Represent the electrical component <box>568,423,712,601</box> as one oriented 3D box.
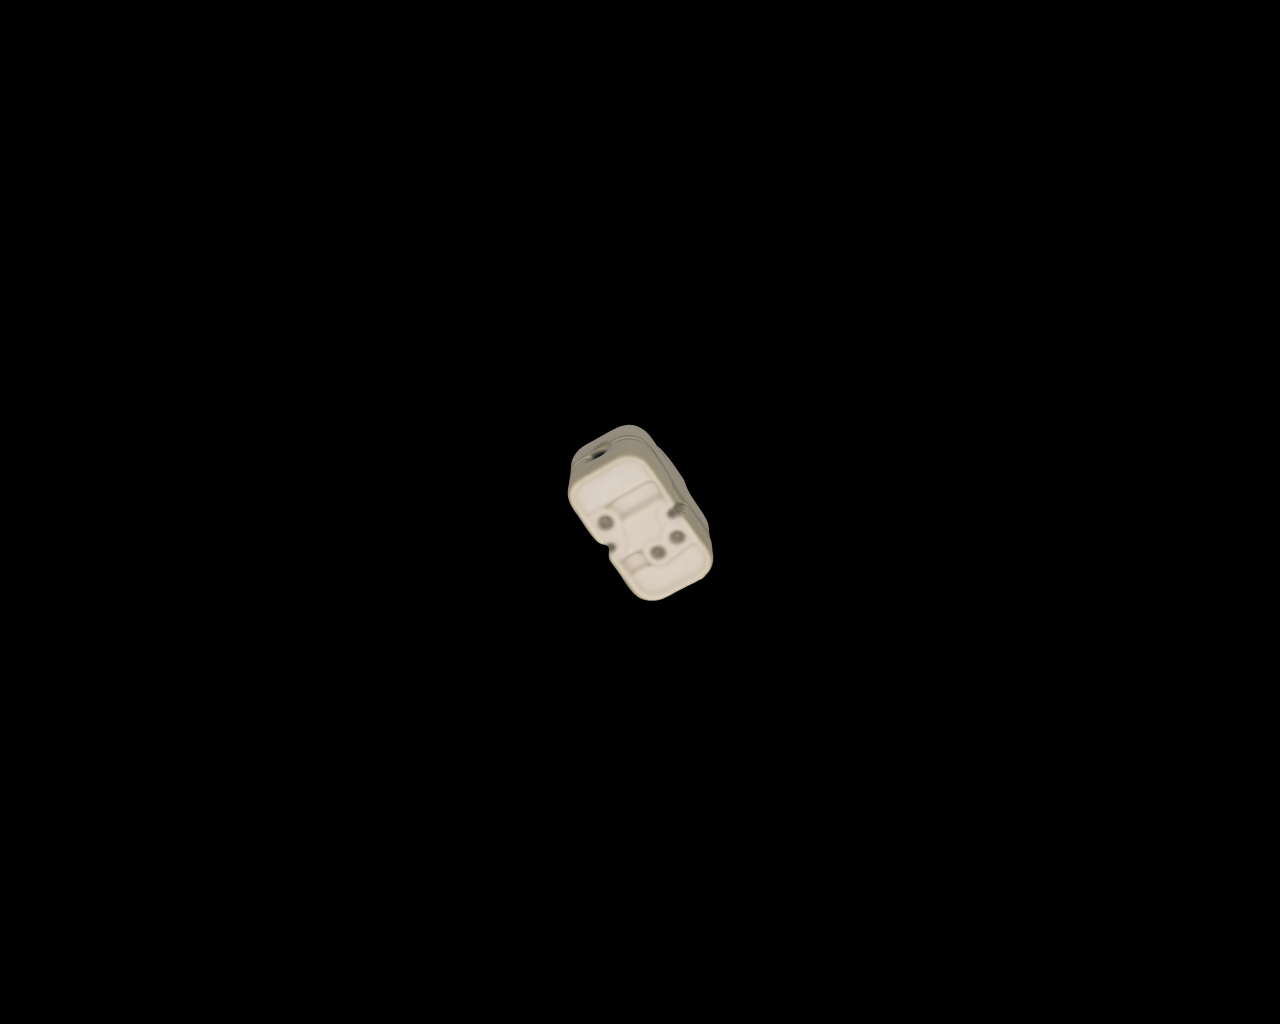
[{"bbox_3d":[0.001,-0.003,0.650,0.053,0.095,0.059,-29,24,14],"label":"electrical component"}]
